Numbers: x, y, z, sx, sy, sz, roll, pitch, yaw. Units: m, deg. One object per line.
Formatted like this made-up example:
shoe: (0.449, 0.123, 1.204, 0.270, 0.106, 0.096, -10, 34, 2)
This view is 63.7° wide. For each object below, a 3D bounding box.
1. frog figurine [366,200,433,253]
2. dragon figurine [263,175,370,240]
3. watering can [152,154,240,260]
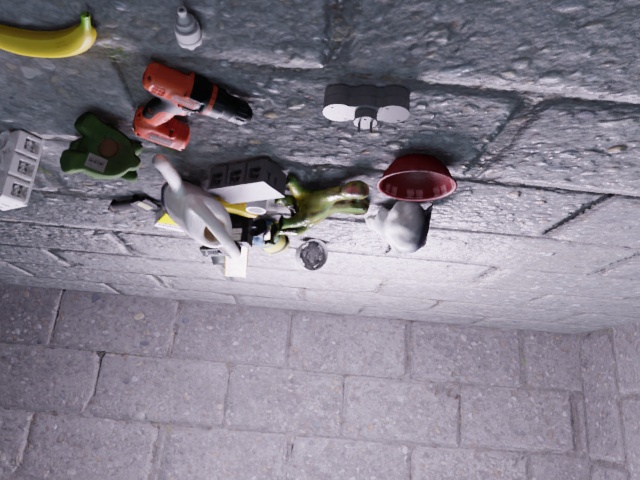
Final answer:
frog figurine: (0.189, -0.037, 1.273, 0.159, 0.125, 0.134, 10, 130, 11)
dragon figurine: (0.004, -0.064, 1.267, 0.243, 0.124, 0.405, 1, 166, -16)
watering can: (-0.296, -0.086, 1.174, 0.227, 0.105, 0.341, 31, 158, 47)
